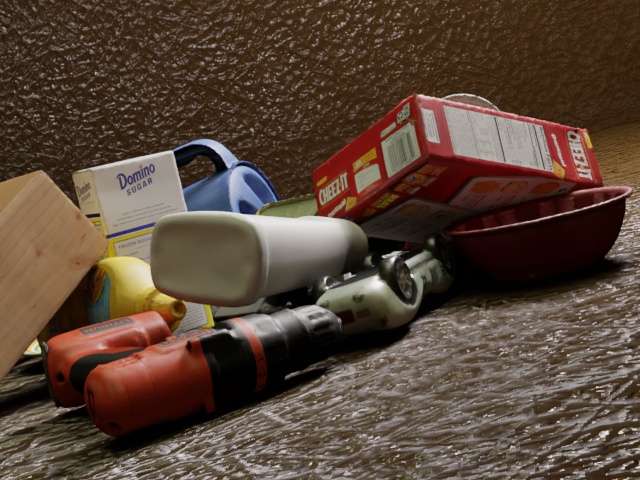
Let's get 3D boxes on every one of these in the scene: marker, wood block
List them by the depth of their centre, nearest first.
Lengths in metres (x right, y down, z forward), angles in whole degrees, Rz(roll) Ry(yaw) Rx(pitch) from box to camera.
[{"bbox_3d":[-0.279,0.049,0.864,0.091,0.090,0.205,-9,38,45],"label":"wood block"},{"bbox_3d":[0.109,0.019,1.086,0.020,0.020,0.121,-16,6,-29],"label":"marker"}]

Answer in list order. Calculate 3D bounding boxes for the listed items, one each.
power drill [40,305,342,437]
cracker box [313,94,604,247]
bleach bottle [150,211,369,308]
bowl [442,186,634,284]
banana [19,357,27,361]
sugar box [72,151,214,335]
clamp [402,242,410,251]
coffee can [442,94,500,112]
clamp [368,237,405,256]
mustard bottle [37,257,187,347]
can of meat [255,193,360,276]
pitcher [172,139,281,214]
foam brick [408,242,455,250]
[{"bbox_3d":[-0.100,0.082,0.748,0.184,0.057,0.188,-13,3,-33],"label":"power drill"},{"bbox_3d":[0.126,-0.058,0.996,0.213,0.072,0.164,6,-25,-33],"label":"cracker box"},{"bbox_3d":[-0.024,0.009,0.869,0.103,0.068,0.250,4,4,30],"label":"bleach bottle"},{"bbox_3d":[0.187,-0.001,0.900,0.162,0.055,0.162,-13,5,1],"label":"bowl"},{"bbox_3d":[-0.295,0.102,1.135,0.070,0.037,0.197,-9,7,42],"label":"banana"},{"bbox_3d":[-0.165,0.012,1.003,0.093,0.176,0.048,-17,6,-38],"label":"sugar box"},{"bbox_3d":[0.190,-0.024,1.249,0.209,0.036,0.165,-17,6,-20],"label":"clamp"},{"bbox_3d":[0.148,-0.094,1.183,0.103,0.103,0.140,-14,-7,-3],"label":"coffee can"},{"bbox_3d":[0.051,0.010,1.218,0.120,0.039,0.171,-13,5,16],"label":"clamp"},{"bbox_3d":[-0.177,0.063,0.916,0.058,0.096,0.192,-2,-4,-42],"label":"mustard bottle"},{"bbox_3d":[-0.007,0.001,1.110,0.102,0.084,0.057,-13,50,14],"label":"can of meat"},{"bbox_3d":[-0.166,0.002,1.204,0.243,0.149,0.144,-20,-33,22],"label":"pitcher"},{"bbox_3d":[0.134,-0.009,1.147,0.051,0.053,0.078,-10,5,35],"label":"foam brick"}]
